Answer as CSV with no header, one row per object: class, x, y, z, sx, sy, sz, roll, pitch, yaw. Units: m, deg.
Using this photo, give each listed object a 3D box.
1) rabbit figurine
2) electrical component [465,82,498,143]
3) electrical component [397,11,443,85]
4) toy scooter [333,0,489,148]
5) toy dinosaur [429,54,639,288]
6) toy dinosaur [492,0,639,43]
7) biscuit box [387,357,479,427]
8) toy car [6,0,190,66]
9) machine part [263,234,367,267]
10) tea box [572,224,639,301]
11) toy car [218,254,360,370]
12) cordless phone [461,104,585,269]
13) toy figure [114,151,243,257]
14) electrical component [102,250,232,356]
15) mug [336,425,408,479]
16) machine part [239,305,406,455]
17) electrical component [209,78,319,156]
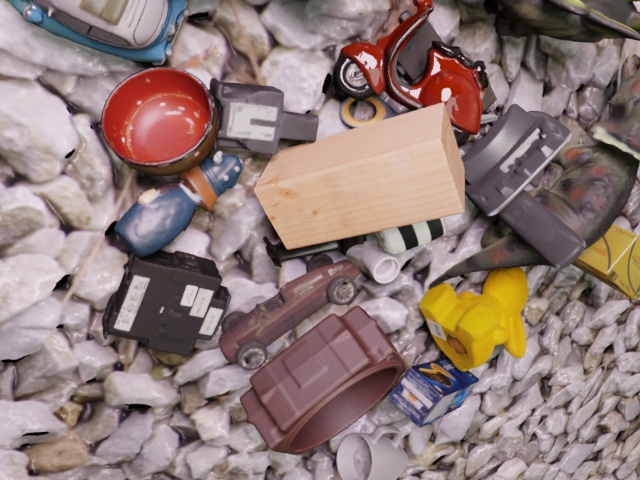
rabbit figurine,0.262,0.113,0.818,0.173,0.122,0.162,-43,117,-22
electrical component,0.192,-0.175,0.692,0.078,0.045,0.102,-34,121,-4
electrical component,0.116,-0.225,0.648,0.063,0.021,0.094,-45,116,1
toy scooter,0.117,-0.193,0.601,0.184,0.075,0.135,27,103,-8
toy dinosaur,0.333,-0.048,0.725,0.131,0.192,0.404,33,96,-29
toy dinosaur,0.274,-0.270,0.595,0.471,0.199,0.105,3,115,-22
biscuit box,0.177,0.223,0.809,0.059,0.063,0.202,-57,151,11
toy car,-0.197,-0.218,0.476,0.161,0.103,0.109,24,103,-28
machine part,-0.001,-0.002,0.684,0.139,0.039,0.084,-16,147,-14
tea box,0.396,0.007,0.789,0.098,0.170,0.068,32,100,-32
toy car,-0.042,0.084,0.687,0.202,0.089,0.053,-35,118,-5
cordless phone,0.276,-0.067,0.671,0.146,0.184,0.088,-48,151,16
toy figure,-0.152,-0.046,0.591,0.154,0.058,0.064,-43,164,-20
electrical component,-0.178,0.074,0.644,0.134,0.058,0.114,20,107,-29
mug,0.096,0.349,0.880,0.107,0.081,0.109,21,98,-40
machine part,0.012,0.192,0.714,0.201,0.087,0.201,-38,153,-4
electrical component,-0.064,-0.136,0.601,0.119,0.048,0.074,-2,114,-22
